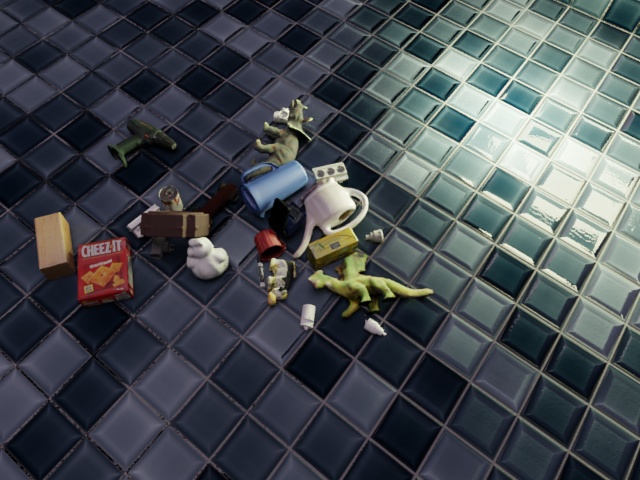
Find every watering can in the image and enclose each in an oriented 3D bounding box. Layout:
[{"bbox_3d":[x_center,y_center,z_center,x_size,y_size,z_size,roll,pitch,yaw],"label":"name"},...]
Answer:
[{"bbox_3d":[0.006,-0.095,1.888,0.349,0.102,0.228,-32,64,-9],"label":"watering can"}]

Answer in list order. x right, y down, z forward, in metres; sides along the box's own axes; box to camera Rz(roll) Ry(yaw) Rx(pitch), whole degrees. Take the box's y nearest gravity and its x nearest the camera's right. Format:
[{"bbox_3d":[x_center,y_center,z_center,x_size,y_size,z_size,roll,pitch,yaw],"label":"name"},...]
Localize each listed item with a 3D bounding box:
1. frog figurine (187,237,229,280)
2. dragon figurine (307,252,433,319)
[{"bbox_3d":[-0.383,0.059,1.743,0.137,0.156,0.125,-4,60,-4],"label":"frog figurine"},{"bbox_3d":[0.159,0.133,1.765,0.411,0.119,0.248,-8,52,-16],"label":"dragon figurine"}]
